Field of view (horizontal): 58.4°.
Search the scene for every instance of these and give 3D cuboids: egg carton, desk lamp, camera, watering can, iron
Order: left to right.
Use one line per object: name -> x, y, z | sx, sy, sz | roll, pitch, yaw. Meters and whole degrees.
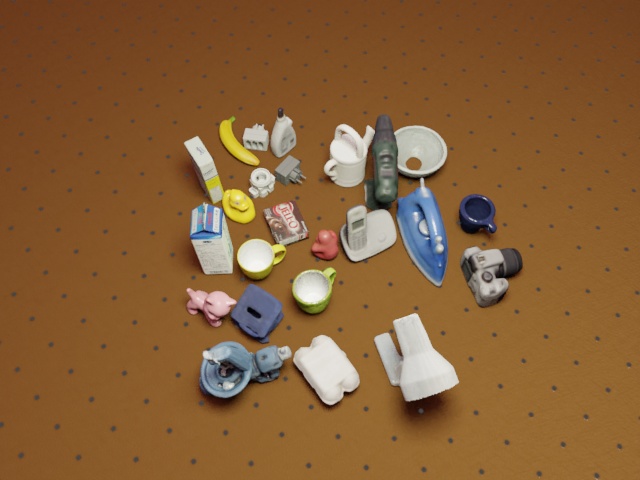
egg carton -> 0.016, 0.295, 1.309 | 0.107, 0.069, 0.150 | -34, 67, -18
watering can -> 0.080, -0.241, 1.531 | 0.100, 0.194, 0.173 | 23, 64, 12
desk lamp -> 0.202, 0.260, 1.249 | 0.118, 0.213, 0.203 | -18, 63, -10
iron -> 0.277, -0.025, 1.447 | 0.118, 0.141, 0.258 | -10, 62, -6
camera -> 0.437, 0.074, 1.419 | 0.137, 0.101, 0.143 | -13, 62, -8

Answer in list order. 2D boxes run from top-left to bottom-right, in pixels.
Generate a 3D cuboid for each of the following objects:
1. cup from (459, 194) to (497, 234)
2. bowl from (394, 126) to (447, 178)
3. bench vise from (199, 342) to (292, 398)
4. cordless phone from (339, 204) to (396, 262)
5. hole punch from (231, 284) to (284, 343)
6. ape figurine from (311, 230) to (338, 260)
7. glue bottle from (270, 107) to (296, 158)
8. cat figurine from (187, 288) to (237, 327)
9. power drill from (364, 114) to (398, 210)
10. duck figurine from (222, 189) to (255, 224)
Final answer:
cup -> 0.409, -0.050, 1.489 | 0.092, 0.095, 0.117 | -30, 66, -16
bowl -> 0.265, -0.233, 1.598 | 0.167, 0.075, 0.167 | 0, 61, -1
bench vise -> -0.174, 0.255, 1.242 | 0.208, 0.220, 0.121 | -32, 66, -16
cordless phone -> 0.122, -0.037, 1.426 | 0.148, 0.185, 0.094 | -26, 65, -14
hole punch -> -0.148, 0.175, 1.359 | 0.108, 0.091, 0.101 | 31, 66, 15
ape figurine -> 0.013, 0.005, 1.454 | 0.078, 0.092, 0.076 | -24, 64, -13
glue bottle -> -0.103, -0.303, 1.574 | 0.078, 0.173, 0.037 | -41, 69, -20
cat figurine -> -0.260, 0.149, 1.357 | 0.127, 0.118, 0.067 | 24, 64, 12
power drill -> 0.161, -0.179, 1.490 | 0.075, 0.208, 0.229 | -1, 61, -1
duck figurine -> -0.218, -0.102, 1.512 | 0.078, 0.086, 0.104 | -38, 68, -19
